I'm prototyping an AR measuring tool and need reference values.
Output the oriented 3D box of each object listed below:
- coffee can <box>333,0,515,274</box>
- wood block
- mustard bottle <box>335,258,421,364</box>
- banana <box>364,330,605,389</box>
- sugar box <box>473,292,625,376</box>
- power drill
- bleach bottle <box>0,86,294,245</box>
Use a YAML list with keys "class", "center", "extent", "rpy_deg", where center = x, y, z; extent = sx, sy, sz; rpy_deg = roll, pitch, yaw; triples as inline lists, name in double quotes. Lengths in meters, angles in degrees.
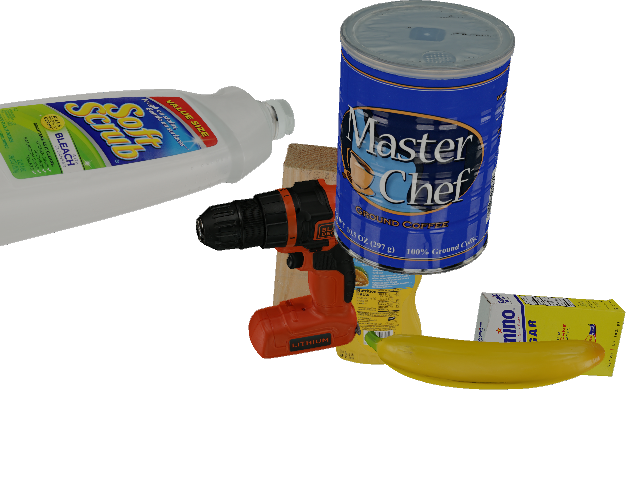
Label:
- class: "coffee can"
  center: [0.061, -0.065, 0.664]
  extent: [0.103, 0.140, 0.103]
  rpy_deg: [1, 34, -1]
- class: "wood block"
  center: [-0.008, -0.010, 1.367]
  extent: [0.090, 0.206, 0.090]
  rpy_deg: [6, 25, 1]
- class: "mustard bottle"
  center: [0.063, 0.040, 1.162]
  extent: [0.096, 0.192, 0.058]
  rpy_deg: [0, 25, 4]
- class: "banana"
  center: [0.131, 0.093, 0.859]
  extent: [0.198, 0.037, 0.069]
  rpy_deg: [5, 28, 7]
- class: "sugar box"
  center: [0.283, 0.118, 1.333]
  extent: [0.176, 0.093, 0.048]
  rpy_deg: [2, 18, -10]
- class: "power drill"
  center: [-0.024, 0.027, 0.982]
  extent: [0.184, 0.188, 0.057]
  rpy_deg: [-8, 47, -15]
- class: "bleach bottle"
  center: [-0.137, -0.071, 0.774]
  extent: [0.250, 0.103, 0.068]
  rpy_deg: [-17, -30, -27]
